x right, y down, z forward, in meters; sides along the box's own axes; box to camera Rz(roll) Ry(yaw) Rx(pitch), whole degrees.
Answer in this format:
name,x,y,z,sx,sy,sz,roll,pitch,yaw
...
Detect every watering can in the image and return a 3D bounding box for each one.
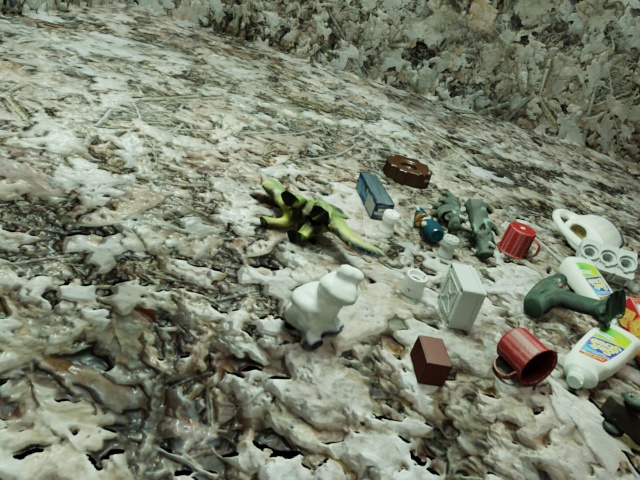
name,x,y,z,sx,sy,sz,roll,pitch,yaw
watering can,0.902,0.019,1.650,0.226,0.102,0.353,-11,52,-38

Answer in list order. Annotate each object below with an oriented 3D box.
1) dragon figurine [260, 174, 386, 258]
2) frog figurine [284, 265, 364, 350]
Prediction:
name,x,y,z,sx,sy,sz,roll,pitch,yaw
dragon figurine,0.004,-0.067,1.324,0.412,0.120,0.245,27,22,14
frog figurine,0.007,0.105,0.963,0.138,0.156,0.125,-4,33,-34
